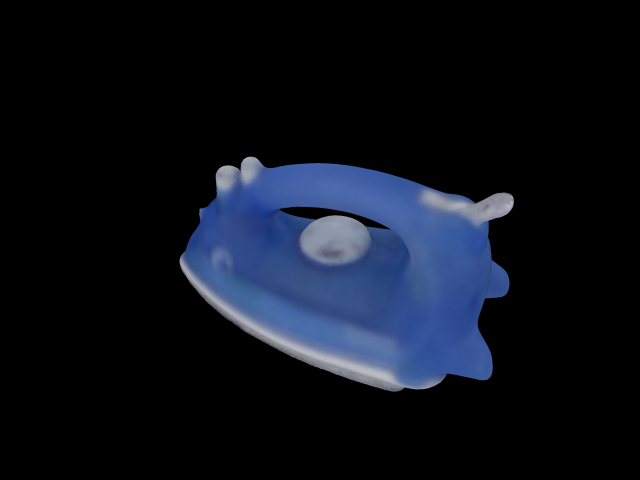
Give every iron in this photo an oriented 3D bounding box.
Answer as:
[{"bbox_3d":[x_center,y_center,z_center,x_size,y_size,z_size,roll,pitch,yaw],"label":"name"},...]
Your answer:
[{"bbox_3d":[0.004,0.001,0.400,0.257,0.141,0.119,14,43,15],"label":"iron"}]
